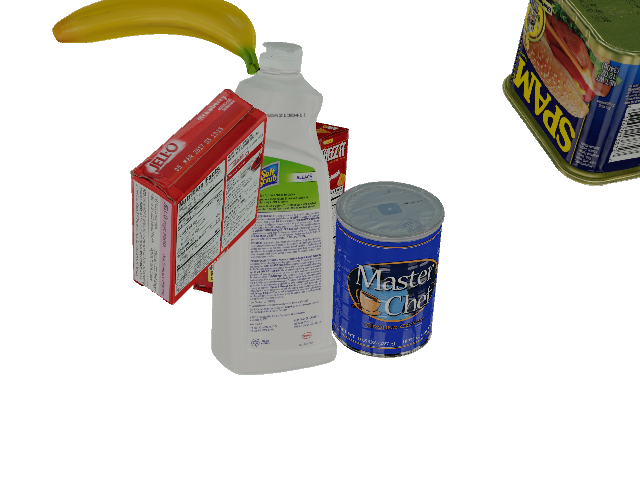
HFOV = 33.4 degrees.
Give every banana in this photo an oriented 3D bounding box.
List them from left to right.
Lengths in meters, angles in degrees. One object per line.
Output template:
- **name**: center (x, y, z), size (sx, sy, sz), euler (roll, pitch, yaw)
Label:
- **banana**: center (-0.137, -0.191, 0.938), size (0.198, 0.037, 0.069), euler (10, 47, 16)

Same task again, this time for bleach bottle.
- **bleach bottle**: center (-0.030, -0.025, 0.821), size (0.102, 0.251, 0.068), euler (-6, 21, -29)

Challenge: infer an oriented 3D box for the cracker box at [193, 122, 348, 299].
- **cracker box**: center (-0.061, -0.032, 1.218), size (0.164, 0.214, 0.072), euler (13, 22, 26)

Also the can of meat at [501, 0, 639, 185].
- **can of meat**: center (0.147, -0.095, 0.577), size (0.057, 0.084, 0.102), euler (-11, 48, -15)

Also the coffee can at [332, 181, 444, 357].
- **coffee can**: center (0.064, 0.028, 1.039), size (0.103, 0.140, 0.103), euler (1, 32, -1)

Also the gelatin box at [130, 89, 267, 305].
- **gelatin box**: center (-0.062, -0.021, 0.535), size (0.030, 0.073, 0.089), euler (32, -35, 16)
